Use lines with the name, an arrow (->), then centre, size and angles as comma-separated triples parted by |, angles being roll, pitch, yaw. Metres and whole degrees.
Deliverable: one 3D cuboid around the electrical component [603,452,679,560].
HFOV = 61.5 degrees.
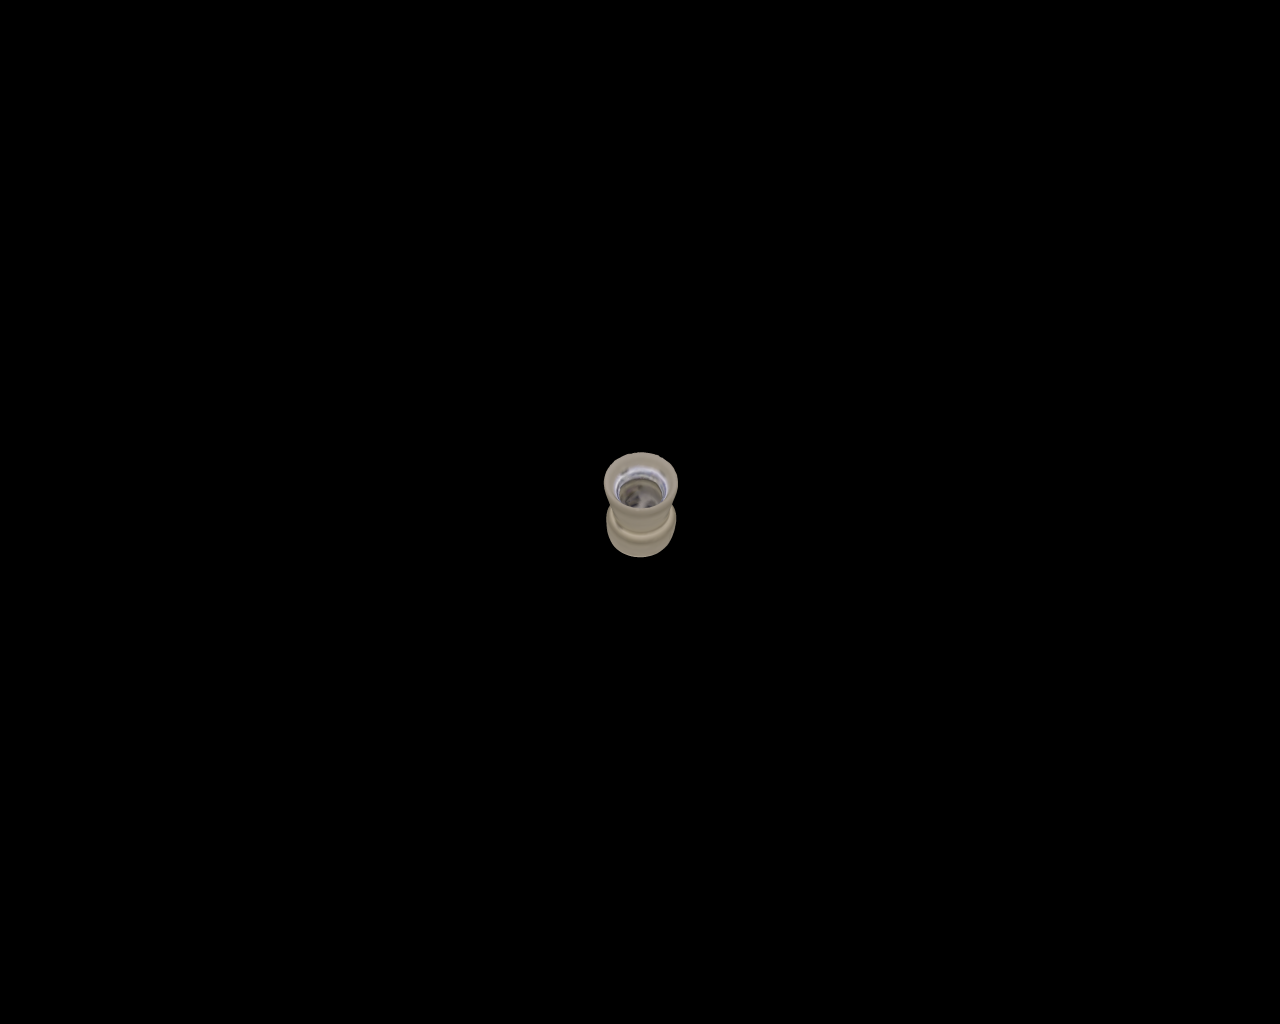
electrical component -> 0.001, -0.003, 0.650 | 0.045, 0.045, 0.055 | 0, -36, 0
